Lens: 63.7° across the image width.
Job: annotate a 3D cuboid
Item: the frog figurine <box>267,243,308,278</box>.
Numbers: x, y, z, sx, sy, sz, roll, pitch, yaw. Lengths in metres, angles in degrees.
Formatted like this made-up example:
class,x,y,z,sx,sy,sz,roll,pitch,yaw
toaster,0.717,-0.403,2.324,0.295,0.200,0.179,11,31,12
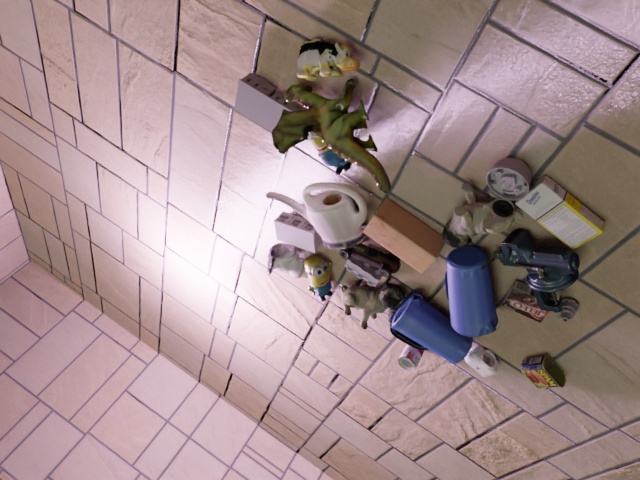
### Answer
class,x,y,z,sx,sy,sz,roll,pitch,yaw
frog figurine,-0.103,0.074,1.821,0.159,0.126,0.134,4,132,-14

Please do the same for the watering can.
class,x,y,z,sx,sy,sz,roll,pitch,yaw
watering can,0.005,-0.079,1.561,0.347,0.106,0.220,0,128,38

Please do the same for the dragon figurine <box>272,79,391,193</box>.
class,x,y,z,sx,sy,sz,roll,pitch,yaw
dragon figurine,0.007,-0.254,1.245,0.243,0.420,0.119,-14,145,0
